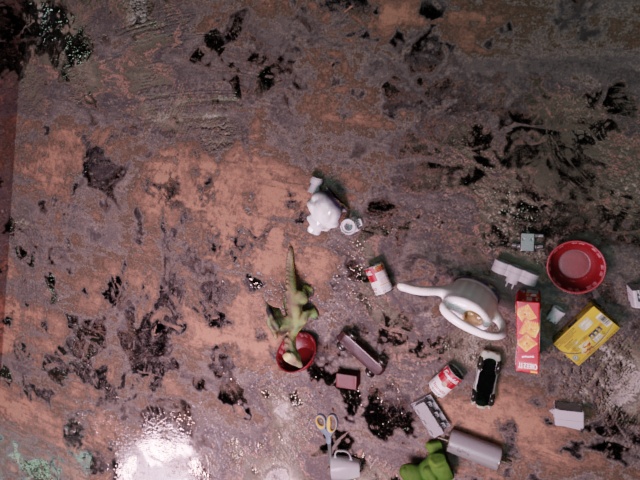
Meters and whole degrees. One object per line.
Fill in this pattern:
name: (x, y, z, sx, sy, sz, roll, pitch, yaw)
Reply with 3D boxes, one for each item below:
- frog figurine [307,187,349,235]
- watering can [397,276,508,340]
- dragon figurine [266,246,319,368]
frog figurine: (0.005, -0.090, 1.786, 0.137, 0.124, 0.159, 43, 98, -10)
watering can: (0.425, 0.181, 1.601, 0.350, 0.228, 0.102, 30, 124, 15)
dragon figurine: (-0.115, 0.237, 1.794, 0.121, 0.244, 0.411, -14, 89, 22)
